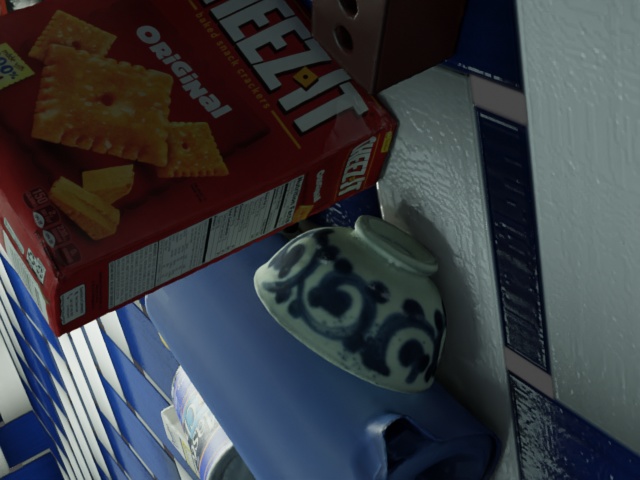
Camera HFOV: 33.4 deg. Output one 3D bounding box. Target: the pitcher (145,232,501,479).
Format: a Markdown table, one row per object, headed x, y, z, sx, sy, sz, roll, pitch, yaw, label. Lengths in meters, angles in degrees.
| x | y | z | sx | sy | sz | roll | pitch | yaw | label |
| --- | --- | --- | --- | --- | --- | --- | --- | --- | --- |
| -0.010 | 0.099 | 0.697 | 0.243 | 0.144 | 0.149 | 46 | 114 | 33 | pitcher |

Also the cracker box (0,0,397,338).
| x | y | z | sx | sy | sz | roll | pitch | yaw | label |
| --- | --- | --- | --- | --- | --- | --- | --- | --- | --- |
| -0.090 | -0.068 | 0.596 | 0.164 | 0.213 | 0.072 | 54 | 154 | 20 | cracker box |

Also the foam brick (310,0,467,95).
| x | y | z | sx | sy | sz | roll | pitch | yaw | label |
| --- | --- | --- | --- | --- | --- | --- | --- | --- | --- |
| 0.032 | -0.117 | 0.488 | 0.053 | 0.051 | 0.078 | 50 | 154 | 29 | foam brick |

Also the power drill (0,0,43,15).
| x | y | z | sx | sy | sz | roll | pitch | yaw | label |
| --- | --- | --- | --- | --- | --- | --- | --- | --- | --- |
| -0.219 | -0.141 | 0.831 | 0.188 | 0.057 | 0.184 | 35 | 124 | 35 | power drill |

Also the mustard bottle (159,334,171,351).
| x | y | z | sx | sy | sz | roll | pitch | yaw | label |
| --- | --- | --- | --- | --- | --- | --- | --- | --- | --- |
| -0.080 | 0.066 | 0.876 | 0.192 | 0.096 | 0.058 | 37 | 146 | 47 | mustard bottle |

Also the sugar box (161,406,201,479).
| x | y | z | sx | sy | sz | roll | pitch | yaw | label |
| --- | --- | --- | --- | --- | --- | --- | --- | --- | --- |
| -0.069 | 0.204 | 1.009 | 0.176 | 0.093 | 0.048 | 39 | 147 | 46 | sugar box |

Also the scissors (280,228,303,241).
| x | y | z | sx | sy | sz | roll | pitch | yaw | label |
| --- | --- | --- | --- | --- | --- | --- | --- | --- | --- |
| -0.005 | 0.001 | 0.746 | 0.096 | 0.016 | 0.202 | 56 | 157 | 16 | scissors |

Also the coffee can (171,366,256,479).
| x | y | z | sx | sy | sz | roll | pitch | yaw | label |
| --- | --- | --- | --- | --- | --- | --- | --- | --- | --- |
| -0.059 | 0.158 | 0.884 | 0.140 | 0.102 | 0.103 | -125 | 19 | -58 | coffee can |

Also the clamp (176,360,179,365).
| x | y | z | sx | sy | sz | roll | pitch | yaw | label |
| --- | --- | --- | --- | --- | --- | --- | --- | --- | --- |
| -0.136 | 0.096 | 1.108 | 0.165 | 0.036 | 0.210 | 45 | 151 | 38 | clamp |
